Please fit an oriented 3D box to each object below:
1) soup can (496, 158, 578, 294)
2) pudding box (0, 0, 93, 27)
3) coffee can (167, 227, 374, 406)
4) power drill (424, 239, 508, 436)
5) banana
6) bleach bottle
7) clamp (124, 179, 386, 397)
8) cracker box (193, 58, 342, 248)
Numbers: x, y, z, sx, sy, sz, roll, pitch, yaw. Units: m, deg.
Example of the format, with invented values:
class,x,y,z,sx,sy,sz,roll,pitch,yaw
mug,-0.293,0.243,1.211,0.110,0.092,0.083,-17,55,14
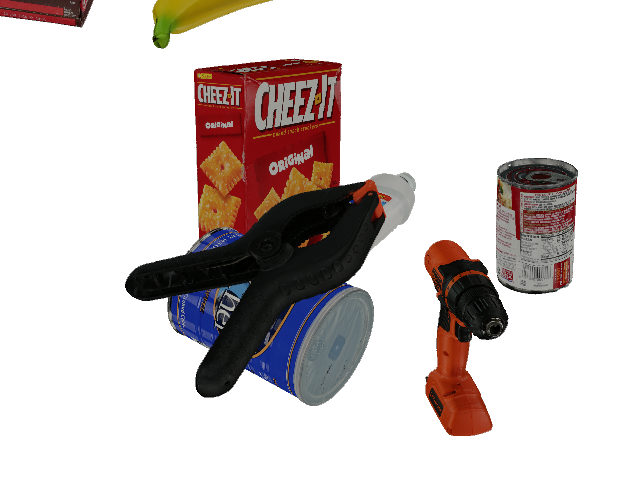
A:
class,x,y,z,sx,sy,sz,roll,pitch,yaw
soup can,0.187,-0.013,0.927,0.068,0.102,0.068,-3,24,1
pudding box,-0.234,-0.225,0.898,0.090,0.039,0.113,8,36,-5
coffee can,-0.041,0.061,0.888,0.140,0.103,0.102,25,12,28
power drill,0.155,0.112,1.146,0.057,0.188,0.184,-4,24,-8
banana,-0.036,-0.174,0.733,0.197,0.070,0.037,-23,-34,-21
bleach bottle,0.028,-0.023,1.280,0.103,0.068,0.250,22,38,30
clamp,-0.029,0.024,0.656,0.171,0.120,0.039,-28,-40,-4
cracker box,-0.047,-0.068,1.065,0.072,0.214,0.163,11,17,33
